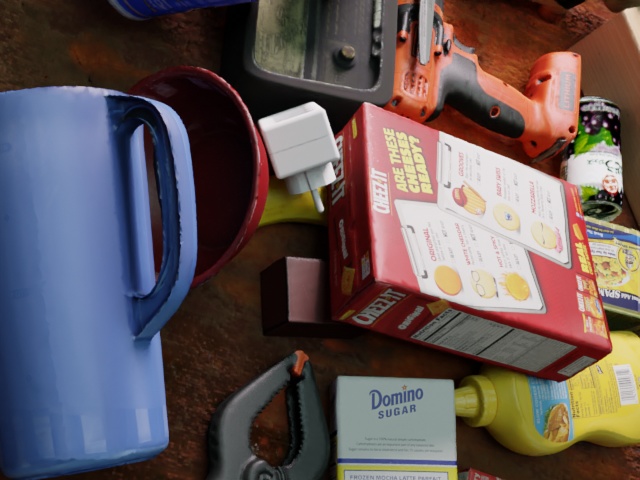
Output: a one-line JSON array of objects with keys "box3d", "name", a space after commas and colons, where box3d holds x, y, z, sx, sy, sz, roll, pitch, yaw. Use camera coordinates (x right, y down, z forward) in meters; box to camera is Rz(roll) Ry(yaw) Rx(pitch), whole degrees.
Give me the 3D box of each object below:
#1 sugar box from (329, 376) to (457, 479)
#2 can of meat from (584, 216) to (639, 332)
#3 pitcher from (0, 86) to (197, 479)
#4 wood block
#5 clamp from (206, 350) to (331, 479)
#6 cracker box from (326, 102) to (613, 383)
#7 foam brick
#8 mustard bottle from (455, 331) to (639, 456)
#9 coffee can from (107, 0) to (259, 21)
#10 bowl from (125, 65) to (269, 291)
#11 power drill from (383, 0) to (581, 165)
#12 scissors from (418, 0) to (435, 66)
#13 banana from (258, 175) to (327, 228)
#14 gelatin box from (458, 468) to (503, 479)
[{"box3d": [0.054, 0.192, 0.791, 0.093, 0.048, 0.176, 4, 70, -8], "name": "sugar box"}, {"box3d": [0.233, 0.030, 0.927, 0.102, 0.058, 0.084, 14, 67, -20], "name": "can of meat"}, {"box3d": [-0.159, 0.026, 0.696, 0.144, 0.149, 0.243, -6, 82, -20], "name": "pitcher"}, {"box3d": [0.325, -0.109, 0.994, 0.090, 0.091, 0.206, -17, 81, -28], "name": "wood block"}, {"box3d": [-0.055, 0.175, 0.759, 0.164, 0.036, 0.210, 19, 65, -19], "name": "clamp"}, {"box3d": [0.110, 0.006, 0.820, 0.213, 0.072, 0.164, 17, 50, -24], "name": "cracker box"}, {"box3d": [0.000, 0.045, 0.816, 0.078, 0.053, 0.051, 5, 72, -24], "name": "foam brick"}, {"box3d": [0.186, 0.127, 0.874, 0.191, 0.058, 0.096, -1, 74, -25], "name": "mustard bottle"}, {"box3d": [-0.083, -0.221, 0.779, 0.102, 0.140, 0.103, -3, 90, -65], "name": "coffee can"}, {"box3d": [-0.091, -0.040, 0.764, 0.055, 0.162, 0.162, 9, 67, -54], "name": "bowl"}, {"box3d": [0.139, -0.159, 0.944, 0.187, 0.057, 0.184, 18, 65, -17], "name": "power drill"}, {"box3d": [0.106, -0.234, 0.917, 0.096, 0.016, 0.202, 8, 72, -45], "name": "scissors"}, {"box3d": [-0.010, -0.017, 0.843, 0.197, 0.037, 0.069, -3, 92, -24], "name": "banana"}, {"box3d": [0.133, 0.232, 0.832, 0.073, 0.030, 0.089, 22, 66, -17], "name": "gelatin box"}]
